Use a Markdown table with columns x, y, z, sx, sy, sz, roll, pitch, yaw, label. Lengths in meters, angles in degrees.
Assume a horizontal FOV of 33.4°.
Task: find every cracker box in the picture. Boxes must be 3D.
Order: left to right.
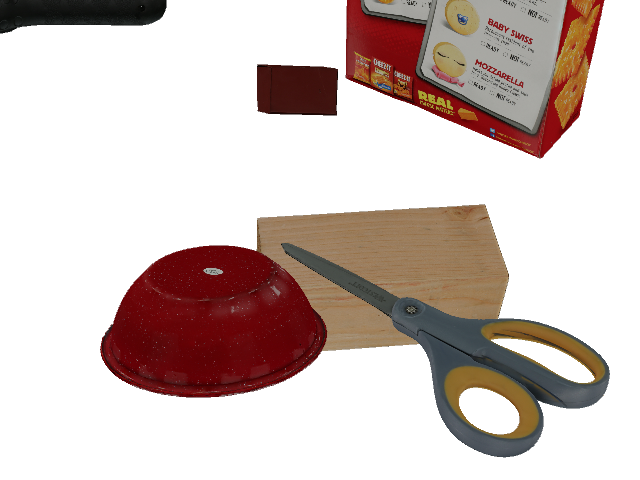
| x | y | z | sx | sy | sz | roll | pitch | yaw | label |
| --- | --- | --- | --- | --- | --- | --- | --- | --- | --- |
| 0.102 | -0.180 | 0.699 | 0.164 | 0.214 | 0.072 | 27 | 50 | 25 | cracker box |

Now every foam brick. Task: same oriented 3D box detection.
| x | y | z | sx | sy | sz | roll | pitch | yaw | label |
| --- | --- | --- | --- | --- | --- | --- | --- | --- | --- |
| -0.025 | -0.162 | 1.152 | 0.078 | 0.051 | 0.053 | -1 | 12 | -19 | foam brick |

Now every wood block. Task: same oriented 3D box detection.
| x | y | z | sx | sy | sz | roll | pitch | yaw | label |
| --- | --- | --- | --- | --- | --- | --- | --- | --- | --- |
| 0.049 | 0.035 | 0.946 | 0.206 | 0.091 | 0.090 | -4 | -44 | -7 | wood block |

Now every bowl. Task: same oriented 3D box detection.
| x | y | z | sx | sy | sz | roll | pitch | yaw | label |
| --- | --- | --- | --- | --- | --- | --- | --- | --- | --- |
| -0.076 | 0.046 | 0.753 | 0.162 | 0.055 | 0.162 | -1 | 23 | 0 | bowl |

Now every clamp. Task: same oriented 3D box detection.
| x | y | z | sx | sy | sz | roll | pitch | yaw | label |
| --- | --- | --- | --- | --- | --- | --- | --- | --- | --- |
| -0.180 | -0.140 | 0.602 | 0.171 | 0.039 | 0.120 | -7 | 23 | -15 | clamp |

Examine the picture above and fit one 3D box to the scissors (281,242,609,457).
| x | y | z | sx | sy | sz | roll | pitch | yaw | label |
| --- | --- | --- | --- | --- | --- | --- | --- | --- | --- |
| 0.046 | 0.054 | 0.557 | 0.202 | 0.016 | 0.096 | 16 | 42 | 23 | scissors |
